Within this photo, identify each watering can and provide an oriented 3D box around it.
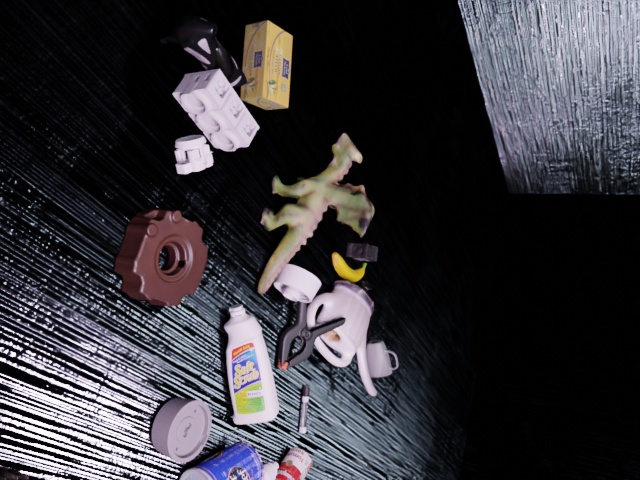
[{"bbox_3d":[0.087,0.261,1.443,0.343,0.103,0.229,50,50,-26],"label":"watering can"}]

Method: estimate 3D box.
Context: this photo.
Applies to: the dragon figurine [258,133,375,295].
[{"bbox_3d":[0.004,-0.060,1.197,0.120,0.243,0.416,42,55,-57],"label":"dragon figurine"}]
